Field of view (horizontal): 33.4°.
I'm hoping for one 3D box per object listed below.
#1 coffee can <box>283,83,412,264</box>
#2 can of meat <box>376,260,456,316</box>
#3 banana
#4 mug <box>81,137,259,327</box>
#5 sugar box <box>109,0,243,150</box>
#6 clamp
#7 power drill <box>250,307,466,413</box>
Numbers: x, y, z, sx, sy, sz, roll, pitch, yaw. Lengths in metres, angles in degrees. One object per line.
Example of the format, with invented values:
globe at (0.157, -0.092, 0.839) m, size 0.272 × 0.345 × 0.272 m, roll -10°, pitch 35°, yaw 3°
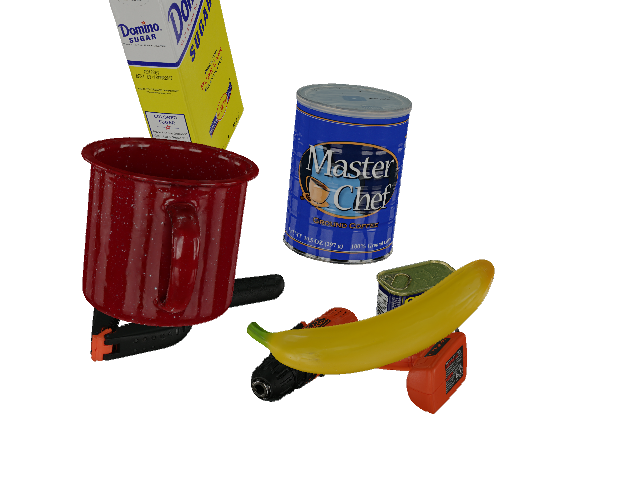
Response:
coffee can at (0.023, -0.062, 0.963) m, size 0.103 × 0.140 × 0.103 m, roll 5°, pitch 20°, yaw -2°
can of meat at (0.117, 0.080, 1.315) m, size 0.101 × 0.084 × 0.057 m, roll -12°, pitch 31°, yaw -26°
banana at (0.047, 0.061, 0.797) m, size 0.197 × 0.070 × 0.037 m, roll -14°, pitch -36°, yaw -9°
mug at (-0.080, -0.001, 0.561) m, size 0.093 × 0.081 × 0.117 m, roll 2°, pitch 18°, yaw -20°
sugar box at (-0.100, -0.135, 0.772) m, size 0.048 × 0.093 × 0.176 m, roll 7°, pitch -41°, yaw 12°
clamp at (-0.157, 0.050, 1.028) m, size 0.165 × 0.036 × 0.209 m, roll 26°, pitch 35°, yaw 25°
power drill at (0.043, 0.126, 1.095) m, size 0.188 × 0.057 × 0.184 m, roll 8°, pitch 24°, yaw 28°
